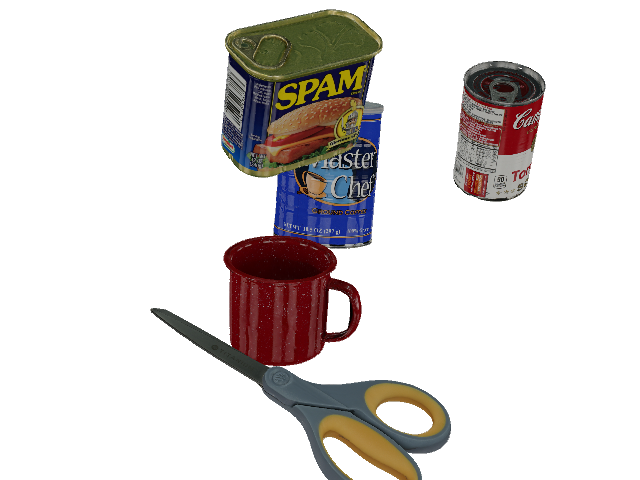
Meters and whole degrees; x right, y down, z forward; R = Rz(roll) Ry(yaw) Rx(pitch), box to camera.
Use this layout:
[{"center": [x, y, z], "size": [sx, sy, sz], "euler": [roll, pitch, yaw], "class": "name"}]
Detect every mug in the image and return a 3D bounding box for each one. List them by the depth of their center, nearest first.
[{"center": [-0.023, 0.053, 0.884], "size": [0.117, 0.081, 0.093], "euler": [8, 24, 13], "class": "mug"}]

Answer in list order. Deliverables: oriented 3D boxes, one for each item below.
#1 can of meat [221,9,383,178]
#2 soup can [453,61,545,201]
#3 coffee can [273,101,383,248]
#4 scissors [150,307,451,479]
[{"center": [-0.015, -0.097, 0.709], "size": [0.101, 0.084, 0.057], "euler": [-19, 49, -29], "class": "can of meat"}, {"center": [0.151, -0.093, 0.917], "size": [0.068, 0.102, 0.068], "euler": [1, 39, -1], "class": "soup can"}, {"center": [0.007, -0.071, 1.082], "size": [0.103, 0.140, 0.103], "euler": [4, 12, -1], "class": "coffee can"}, {"center": [-0.005, 0.083, 0.639], "size": [0.096, 0.016, 0.202], "euler": [-25, 52, -35], "class": "scissors"}]
